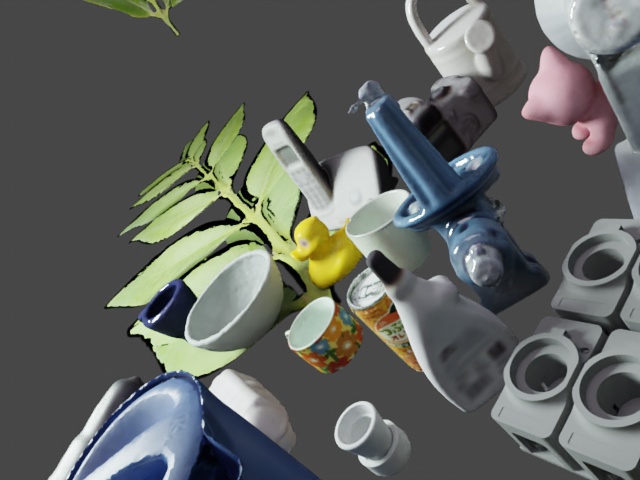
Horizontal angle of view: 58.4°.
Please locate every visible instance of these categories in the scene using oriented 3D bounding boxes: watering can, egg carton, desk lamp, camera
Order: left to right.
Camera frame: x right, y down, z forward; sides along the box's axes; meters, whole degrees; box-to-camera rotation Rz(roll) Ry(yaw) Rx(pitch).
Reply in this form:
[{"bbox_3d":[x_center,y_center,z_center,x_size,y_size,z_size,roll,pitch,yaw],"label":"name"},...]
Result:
[{"bbox_3d":[-0.091,0.209,0.633,0.107,0.069,0.150,-52,27,-14],"label":"egg carton"},{"bbox_3d":[0.143,-0.163,0.798,0.143,0.101,0.136,-47,26,-4],"label":"camera"},{"bbox_3d":[0.196,-0.279,0.781,0.101,0.194,0.172,-49,26,-9],"label":"watering can"},{"bbox_3d":[0.264,-0.151,0.473,0.117,0.214,0.203,-26,32,34],"label":"desk lamp"}]

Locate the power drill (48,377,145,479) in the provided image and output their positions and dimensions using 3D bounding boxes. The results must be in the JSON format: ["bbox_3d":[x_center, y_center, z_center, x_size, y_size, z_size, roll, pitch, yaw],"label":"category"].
[{"bbox_3d":[-0.152,0.263,0.482,0.075,0.209,0.230,-11,42,49],"label":"power drill"}]

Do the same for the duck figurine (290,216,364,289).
[{"bbox_3d":[0.007,0.003,0.771,0.104,0.086,0.077,-45,26,0],"label":"duck figurine"}]

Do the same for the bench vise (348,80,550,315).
[{"bbox_3d":[0.122,-0.051,0.527,0.121,0.220,0.207,-44,26,2],"label":"bench vise"}]

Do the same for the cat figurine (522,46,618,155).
[{"bbox_3d":[0.270,-0.152,0.576,0.127,0.118,0.067,-33,29,24],"label":"cat figurine"}]

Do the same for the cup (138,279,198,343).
[{"bbox_3d":[-0.230,0.129,0.923,0.117,0.095,0.091,-27,31,32],"label":"cup"}]

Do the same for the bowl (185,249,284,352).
[{"bbox_3d":[-0.107,0.098,0.813,0.167,0.075,0.167,-34,28,21],"label":"bowl"}]

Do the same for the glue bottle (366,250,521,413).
[{"bbox_3d":[0.093,0.065,0.454,0.078,0.173,0.037,-43,26,4],"label":"glue bottle"}]

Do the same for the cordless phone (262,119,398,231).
[{"bbox_3d":[0.008,-0.104,0.812,0.147,0.185,0.094,-17,38,44],"label":"cordless phone"}]
